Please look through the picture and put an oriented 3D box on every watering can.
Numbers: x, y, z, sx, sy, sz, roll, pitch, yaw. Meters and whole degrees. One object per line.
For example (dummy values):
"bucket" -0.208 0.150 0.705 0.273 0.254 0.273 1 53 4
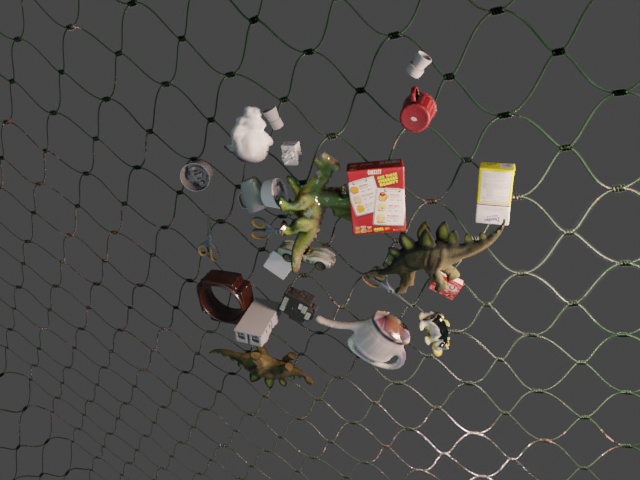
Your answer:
"watering can" 0.166 0.328 1.807 0.347 0.106 0.220 35 125 -3

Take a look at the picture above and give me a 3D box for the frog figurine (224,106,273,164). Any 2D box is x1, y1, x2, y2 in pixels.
"frog figurine" -0.202 -0.315 1.551 0.137 0.125 0.156 15 123 -29

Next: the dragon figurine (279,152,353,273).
"dragon figurine" 0.005 -0.081 1.614 0.242 0.124 0.403 -1 115 11
